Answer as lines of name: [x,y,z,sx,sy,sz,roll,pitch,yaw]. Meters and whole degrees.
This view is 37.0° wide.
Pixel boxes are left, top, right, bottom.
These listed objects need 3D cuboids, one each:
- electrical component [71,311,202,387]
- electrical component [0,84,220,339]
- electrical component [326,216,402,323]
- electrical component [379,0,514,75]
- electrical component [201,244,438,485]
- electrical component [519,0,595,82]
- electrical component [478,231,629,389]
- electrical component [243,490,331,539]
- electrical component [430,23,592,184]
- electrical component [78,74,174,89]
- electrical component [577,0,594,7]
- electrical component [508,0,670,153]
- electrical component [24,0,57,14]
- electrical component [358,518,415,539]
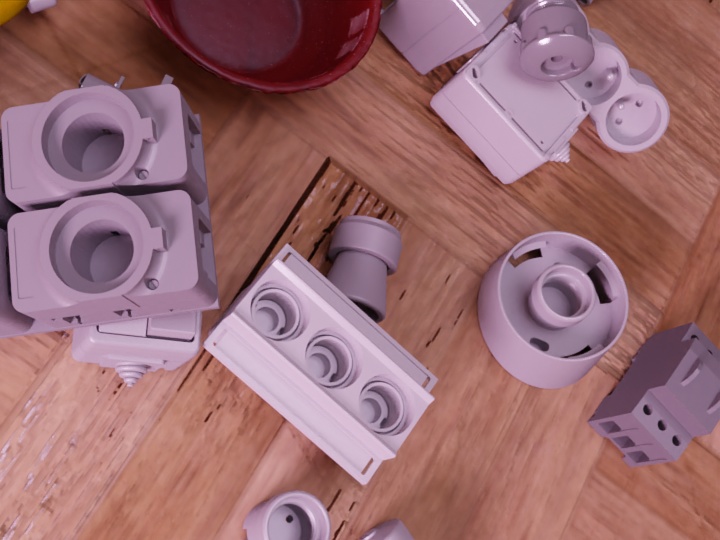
electrical component: [-0.122,0.016,0.596,0.062,0.061,0.096,8,72,-22]
electrical component: [-0.173,-0.025,0.539,0.186,0.060,0.105,-8,78,2]
electrical component: [0.000,0.000,0.666,0.045,0.045,0.055,22,67,-18]
electrical component: [0.066,-0.179,0.717,0.061,0.096,0.061,47,62,-10]
electrical component: [-0.026,0.056,0.628,0.121,0.063,0.078,42,63,-8]
electrical component: [0.126,-0.157,0.698,0.048,0.048,0.062,11,62,-22]
electrical component: [0.129,0.025,0.720,0.099,0.064,0.099,4,69,-10]
electrical component: [-0.043,0.146,0.604,0.040,0.046,0.040,7,73,-23]
electrical component: [0.105,-0.106,0.734,0.096,0.061,0.061,46,62,-6]
electrical component: [-0.142,-0.078,0.625,0.064,0.042,0.081,25,66,-13]
electrical component: [0.185,-0.223,0.819,0.035,0.035,0.061,43,65,-8]
electrical component: [0.162,-0.149,0.777,0.138,0.052,0.073,40,22,-18]
electrical component: [-0.182,-0.190,0.636,0.055,0.048,0.066,-26,87,-21]
electrical component: [0.025,0.182,0.628,0.040,0.040,0.078,-36,93,-28]
